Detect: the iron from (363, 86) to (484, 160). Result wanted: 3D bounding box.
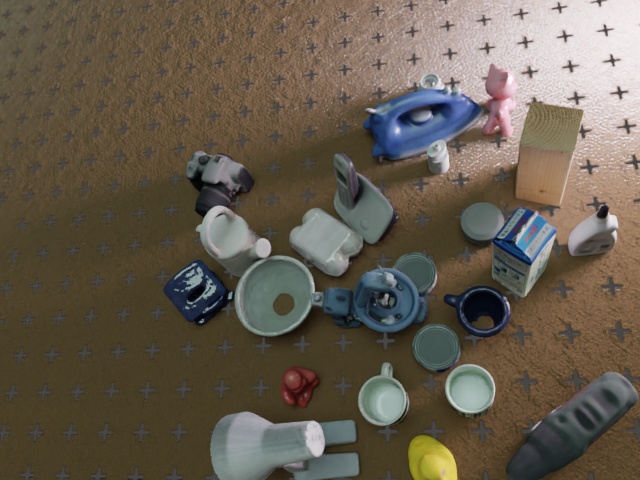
[{"bbox_3d":[0.216,-0.269,1.201,0.258,0.142,0.118,-18,64,8],"label":"iron"}]

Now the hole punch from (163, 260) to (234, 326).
[{"bbox_3d":[-0.252,0.110,1.196,0.109,0.091,0.101,-41,63,-4],"label":"hole punch"}]

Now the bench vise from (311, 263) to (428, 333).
[{"bbox_3d":[0.081,0.113,1.031,0.207,0.220,0.121,-17,64,8],"label":"bench vise"}]

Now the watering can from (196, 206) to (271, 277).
[{"bbox_3d":[-0.179,-0.002,1.166,0.172,0.194,0.101,-4,67,14],"label":"watering can"}]

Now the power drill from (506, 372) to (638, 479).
[{"bbox_3d":[0.375,0.299,0.878,0.229,0.209,0.075,-39,63,-3],"label":"power drill"}]

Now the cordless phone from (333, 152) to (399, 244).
[{"bbox_3d":[0.080,-0.086,1.136,0.094,0.185,0.147,-43,63,-5],"label":"cordless phone"}]

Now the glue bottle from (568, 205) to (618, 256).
[{"bbox_3d":[0.485,-0.020,1.004,0.078,0.173,0.037,-6,66,13],"label":"glue bottle"}]

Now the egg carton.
[{"bbox_3d":[0.011,0.004,1.181,0.150,0.069,0.107,34,80,25],"label":"egg carton"}]

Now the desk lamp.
[{"bbox_3d":[-0.053,0.350,0.970,0.203,0.214,0.118,-11,65,11],"label":"desk lamp"}]

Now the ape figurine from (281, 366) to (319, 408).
[{"bbox_3d":[-0.044,0.268,1.071,0.078,0.092,0.076,-28,63,3],"label":"ape figurine"}]

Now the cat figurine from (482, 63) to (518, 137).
[{"bbox_3d":[0.372,-0.296,1.184,0.067,0.118,0.128,4,69,17],"label":"cat figurine"}]

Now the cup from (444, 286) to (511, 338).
[{"bbox_3d":[0.282,0.135,1.037,0.117,0.095,0.092,18,73,22],"label":"cup"}]

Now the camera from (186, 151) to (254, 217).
[{"bbox_3d":[-0.244,-0.122,1.288,0.142,0.101,0.137,16,73,21],"label":"camera"}]

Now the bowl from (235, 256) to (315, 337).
[{"bbox_3d":[-0.082,0.120,1.155,0.167,0.075,0.167,-6,66,13],"label":"bowl"}]

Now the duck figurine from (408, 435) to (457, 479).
[{"bbox_3d":[0.186,0.379,0.964,0.077,0.086,0.104,-30,63,2],"label":"duck figurine"}]
